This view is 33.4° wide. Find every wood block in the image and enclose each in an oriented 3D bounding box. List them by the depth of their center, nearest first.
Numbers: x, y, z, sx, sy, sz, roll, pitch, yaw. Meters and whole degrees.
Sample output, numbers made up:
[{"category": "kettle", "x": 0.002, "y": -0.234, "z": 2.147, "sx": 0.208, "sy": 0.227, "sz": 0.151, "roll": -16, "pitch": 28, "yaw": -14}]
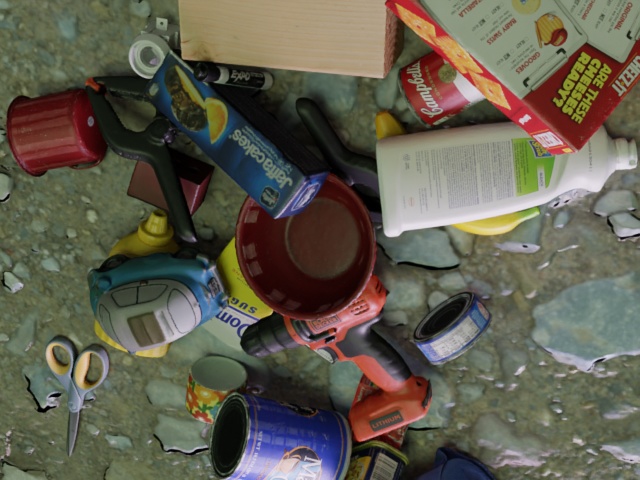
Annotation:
[{"category": "wood block", "x": -0.026, "y": -0.223, "z": 1.045, "sx": 0.206, "sy": 0.090, "sz": 0.091, "roll": 8, "pitch": 120, "yaw": 15}]

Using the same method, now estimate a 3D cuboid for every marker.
[{"category": "marker", "x": -0.088, "y": -0.165, "z": 1.081, "sx": 0.020, "sy": 0.120, "sz": 0.020, "roll": 2, "pitch": 94, "yaw": 30}]

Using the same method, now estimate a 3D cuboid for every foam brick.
[{"category": "foam brick", "x": -0.167, "y": -0.067, "z": 1.199, "sx": 0.078, "sy": 0.053, "sz": 0.051, "roll": 23, "pitch": 122, "yaw": 4}]

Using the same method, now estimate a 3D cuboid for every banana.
[{"category": "banana", "x": 0.130, "y": -0.059, "z": 1.118, "sx": 0.198, "sy": 0.037, "sz": 0.070, "roll": 31, "pitch": 106, "yaw": -2}]

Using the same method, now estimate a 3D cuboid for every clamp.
[{"category": "clamp", "x": 0.015, "y": -0.067, "z": 1.149, "sx": 0.171, "sy": 0.039, "sz": 0.120, "roll": 40, "pitch": 139, "yaw": -8}, {"category": "clamp", "x": -0.159, "y": -0.121, "z": 1.154, "sx": 0.210, "sy": 0.036, "sz": 0.164, "roll": 41, "pitch": 84, "yaw": 10}]

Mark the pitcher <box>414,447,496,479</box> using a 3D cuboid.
[{"category": "pitcher", "x": 0.111, "y": 0.378, "z": 1.302, "sx": 0.145, "sy": 0.149, "sz": 0.243, "roll": 43, "pitch": 125, "yaw": -15}]

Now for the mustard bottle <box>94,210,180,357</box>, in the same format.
[{"category": "mustard bottle", "x": -0.208, "y": 0.047, "z": 1.271, "sx": 0.096, "sy": 0.058, "sz": 0.192, "roll": 21, "pitch": 122, "yaw": 5}]

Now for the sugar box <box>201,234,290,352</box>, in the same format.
[{"category": "sugar box", "x": -0.080, "y": 0.045, "z": 1.236, "sx": 0.093, "sy": 0.048, "sz": 0.176, "roll": 36, "pitch": 121, "yaw": -3}]

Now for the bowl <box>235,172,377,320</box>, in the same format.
[{"category": "bowl", "x": -0.007, "y": 0.001, "z": 1.128, "sx": 0.162, "sy": 0.055, "sz": 0.162, "roll": 3, "pitch": 97, "yaw": 24}]

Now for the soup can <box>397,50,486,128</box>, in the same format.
[{"category": "soup can", "x": 0.136, "y": -0.161, "z": 1.039, "sx": 0.102, "sy": 0.068, "sz": 0.068, "roll": -27, "pitch": 107, "yaw": 28}]

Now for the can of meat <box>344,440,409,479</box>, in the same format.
[{"category": "can of meat", "x": 0.052, "y": 0.298, "z": 1.287, "sx": 0.057, "sy": 0.084, "sz": 0.102, "roll": 34, "pitch": 146, "yaw": -15}]

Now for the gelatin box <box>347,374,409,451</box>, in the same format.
[{"category": "gelatin box", "x": 0.073, "y": 0.211, "z": 1.286, "sx": 0.073, "sy": 0.030, "sz": 0.089, "roll": 20, "pitch": 122, "yaw": 7}]

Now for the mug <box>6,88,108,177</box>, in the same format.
[{"category": "mug", "x": -0.285, "y": -0.116, "z": 1.197, "sx": 0.082, "sy": 0.093, "sz": 0.117, "roll": -9, "pitch": 145, "yaw": 17}]

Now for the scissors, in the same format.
[{"category": "scissors", "x": -0.342, "y": 0.204, "z": 1.426, "sx": 0.096, "sy": 0.016, "sz": 0.202, "roll": 33, "pitch": 123, "yaw": 1}]

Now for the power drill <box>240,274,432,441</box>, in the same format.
[{"category": "power drill", "x": 0.025, "y": 0.138, "z": 1.202, "sx": 0.185, "sy": 0.057, "sz": 0.187, "roll": -25, "pitch": 113, "yaw": 27}]

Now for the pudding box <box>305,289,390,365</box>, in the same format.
[{"category": "pudding box", "x": 0.012, "y": 0.078, "z": 1.228, "sx": 0.090, "sy": 0.039, "sz": 0.114, "roll": 35, "pitch": 125, "yaw": -6}]

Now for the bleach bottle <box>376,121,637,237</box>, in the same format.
[{"category": "bleach bottle", "x": 0.184, "y": -0.066, "z": 1.058, "sx": 0.251, "sy": 0.068, "sz": 0.102, "roll": -5, "pitch": 103, "yaw": 6}]

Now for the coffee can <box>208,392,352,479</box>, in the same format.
[{"category": "coffee can", "x": -0.047, "y": 0.243, "z": 1.267, "sx": 0.140, "sy": 0.103, "sz": 0.103, "roll": 16, "pitch": 127, "yaw": -27}]

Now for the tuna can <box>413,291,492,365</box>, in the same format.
[{"category": "tuna can", "x": 0.144, "y": 0.095, "z": 1.166, "sx": 0.086, "sy": 0.086, "sz": 0.033, "roll": -33, "pitch": 102, "yaw": 30}]

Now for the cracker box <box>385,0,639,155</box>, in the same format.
[{"category": "cracker box", "x": 0.192, "y": -0.205, "z": 0.954, "sx": 0.213, "sy": 0.072, "sz": 0.164, "roll": 41, "pitch": 86, "yaw": -7}]
